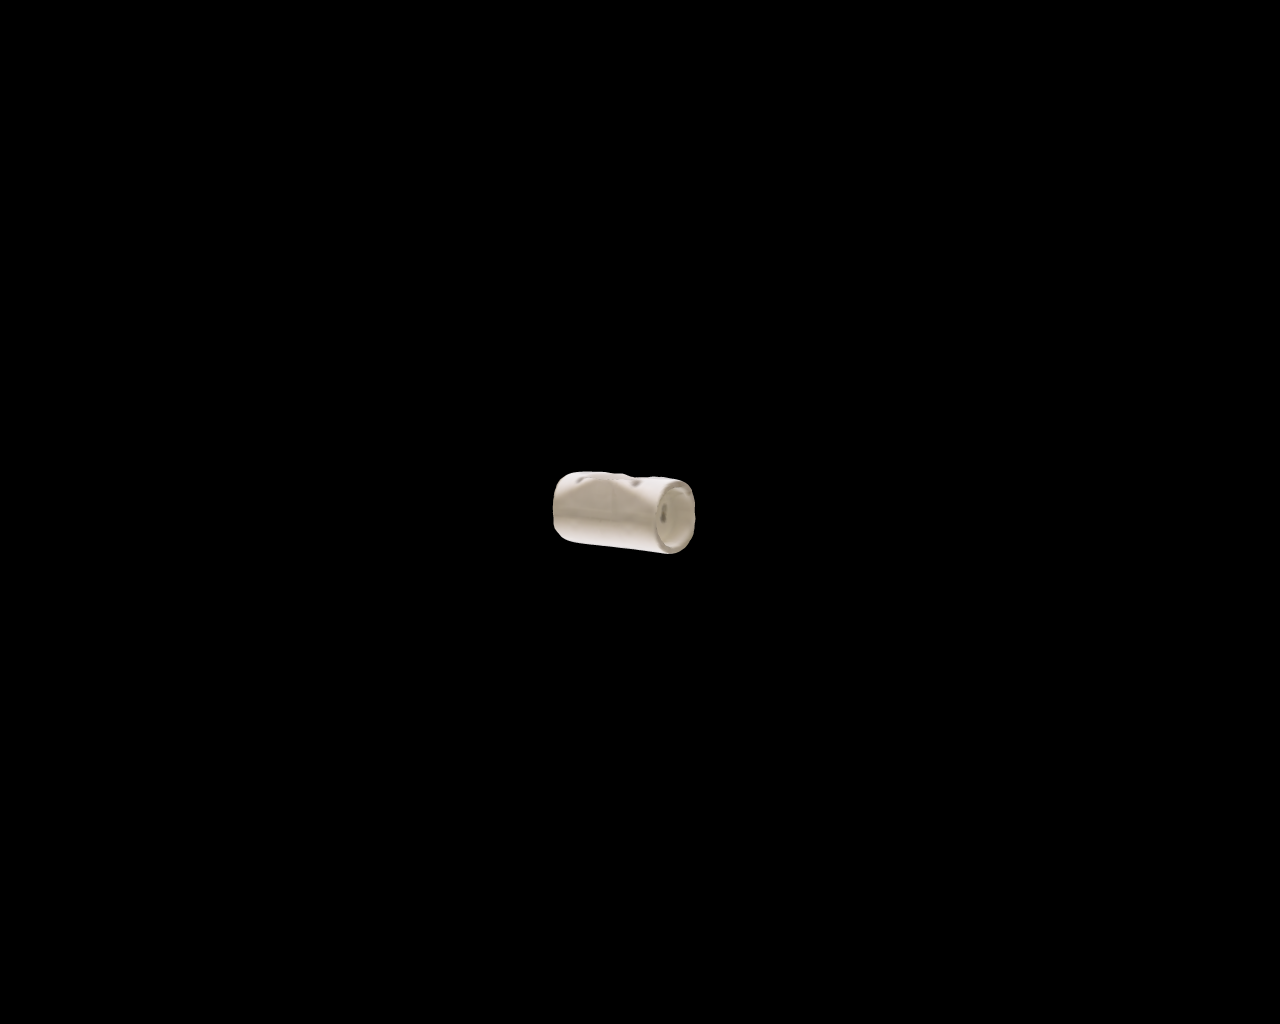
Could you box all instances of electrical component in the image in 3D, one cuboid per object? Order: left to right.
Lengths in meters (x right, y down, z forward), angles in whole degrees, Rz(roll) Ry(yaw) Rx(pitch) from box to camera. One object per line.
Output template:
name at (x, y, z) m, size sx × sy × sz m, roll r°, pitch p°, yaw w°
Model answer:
electrical component at (0.001, -0.003, 0.650) m, size 0.077 × 0.044 × 0.079 m, roll 6°, pitch 10°, yaw 36°
